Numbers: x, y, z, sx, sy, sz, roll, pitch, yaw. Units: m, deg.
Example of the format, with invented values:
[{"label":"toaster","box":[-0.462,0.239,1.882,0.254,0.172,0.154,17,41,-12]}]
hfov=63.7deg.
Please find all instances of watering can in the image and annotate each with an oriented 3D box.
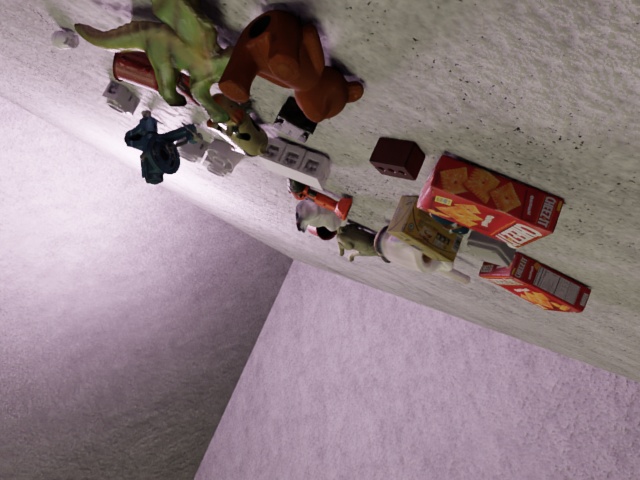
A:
[{"label":"watering can","box":[0.298,0.050,1.515,0.226,0.105,0.343,18,170,41]}]

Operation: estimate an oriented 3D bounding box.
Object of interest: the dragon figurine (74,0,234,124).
[{"label":"dragon figurine","box":[-0.227,-0.322,0.793,0.410,0.124,0.238,22,154,1]}]

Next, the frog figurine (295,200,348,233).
[{"label":"frog figurine","box":[0.005,-0.083,1.647,0.159,0.125,0.135,-13,154,6]}]
